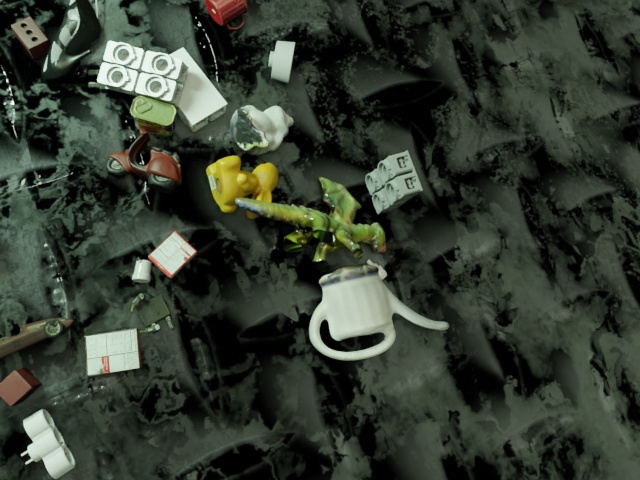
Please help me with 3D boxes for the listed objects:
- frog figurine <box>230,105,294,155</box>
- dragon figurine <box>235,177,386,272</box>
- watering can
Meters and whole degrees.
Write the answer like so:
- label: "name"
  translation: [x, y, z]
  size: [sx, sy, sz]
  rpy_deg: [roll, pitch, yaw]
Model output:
- label: "frog figurine"
  translation: [-0.150, -0.295, 1.339]
  size: [0.138, 0.120, 0.162]
  rpy_deg: [39, 35, 5]
- label: "dragon figurine"
  translation: [0.004, -0.065, 1.295]
  size: [0.408, 0.120, 0.249]
  rpy_deg: [32, 41, -12]
- label: "watering can"
  translation: [0.134, 0.166, 1.270]
  size: [0.348, 0.103, 0.226]
  rpy_deg: [-11, 78, -13]
